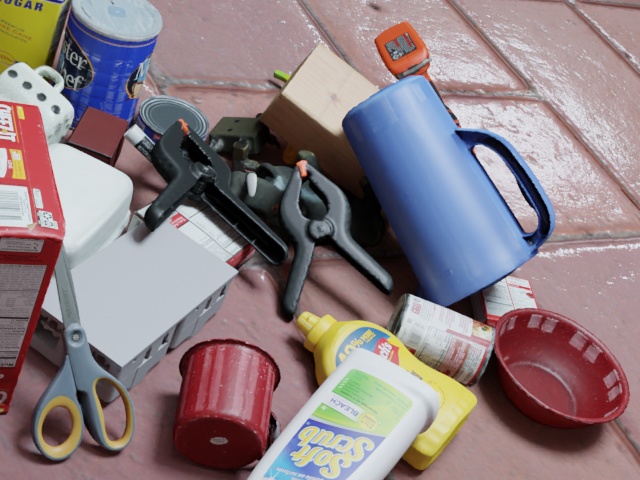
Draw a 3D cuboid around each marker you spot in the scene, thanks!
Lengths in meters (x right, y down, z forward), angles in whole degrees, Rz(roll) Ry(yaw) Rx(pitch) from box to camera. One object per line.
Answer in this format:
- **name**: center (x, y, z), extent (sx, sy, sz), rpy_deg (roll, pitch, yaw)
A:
- **marker**: center (-0.168, -0.078, 1.180), extent (0.121, 0.020, 0.020), rpy_deg (46, 33, -17)

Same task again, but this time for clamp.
- **clamp**: center (-0.007, 0.001, 1.138), extent (0.120, 0.039, 0.171), rpy_deg (-20, 73, -16)
- **clamp**: center (-0.134, -0.059, 1.118), extent (0.164, 0.036, 0.210), rpy_deg (13, 34, -41)

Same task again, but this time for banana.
- **banana**: center (-0.021, -0.156, 1.387), extent (0.069, 0.037, 0.198), rpy_deg (-1, 40, -7)

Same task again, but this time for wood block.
- **wood block**: center (0.044, -0.126, 1.276), extent (0.206, 0.090, 0.090), rpy_deg (38, 65, -8)

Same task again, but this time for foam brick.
- **foam brick**: center (-0.249, -0.101, 1.174), extent (0.051, 0.053, 0.078), rpy_deg (20, 37, -7)

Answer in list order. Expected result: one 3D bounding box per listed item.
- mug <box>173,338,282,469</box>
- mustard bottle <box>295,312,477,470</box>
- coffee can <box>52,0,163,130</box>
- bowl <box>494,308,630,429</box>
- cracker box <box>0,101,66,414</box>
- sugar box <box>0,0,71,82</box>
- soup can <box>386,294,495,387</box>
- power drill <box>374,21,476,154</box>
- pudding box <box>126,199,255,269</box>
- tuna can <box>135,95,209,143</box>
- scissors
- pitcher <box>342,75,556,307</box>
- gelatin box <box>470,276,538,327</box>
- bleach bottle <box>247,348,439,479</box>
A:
- **mug**: center (-0.077, 0.154, 0.945), extent (0.117, 0.093, 0.081), rpy_deg (45, 32, -31)
- **mustard bottle**: center (0.054, 0.134, 1.055), extent (0.192, 0.058, 0.096), rpy_deg (37, 52, 16)
- **coffee can**: center (-0.248, -0.204, 1.226), extent (0.102, 0.140, 0.103), rpy_deg (16, 38, -13)
- **bowl**: center (0.249, 0.149, 1.151), extent (0.162, 0.055, 0.162), rpy_deg (15, 38, -13)
- **cracker box**: center (-0.275, 0.016, 0.883), extent (0.072, 0.214, 0.164), rpy_deg (4, 42, -28)
- **sugar box**: center (-0.336, -0.254, 1.206), extent (0.093, 0.176, 0.048), rpy_deg (24, 36, -3)
- **soup can**: center (0.124, 0.105, 1.123), extent (0.102, 0.069, 0.068), rpy_deg (22, 37, -3)
- **power drill**: center (0.139, -0.196, 1.422), extent (0.187, 0.057, 0.184), rpy_deg (55, 8, -35)
- **pudding box**: center (-0.134, -0.004, 1.135), extent (0.113, 0.039, 0.089), rpy_deg (37, 38, 12)
- **tuna can**: center (-0.177, -0.134, 1.269), extent (0.086, 0.034, 0.086), rpy_deg (16, 38, -13)
- **scissors**: center (-0.217, 0.095, 0.880), extent (0.096, 0.202, 0.016), rpy_deg (-30, 19, -25)
- **pitcher**: center (0.134, -0.059, 1.169), extent (0.149, 0.145, 0.243), rpy_deg (-29, 88, -17)
- **gelatin box**: center (0.214, 0.077, 1.241), extent (0.073, 0.030, 0.089), rpy_deg (12, 38, -15)
- **bleach bottle**: center (0.000, 0.206, 0.910), extent (0.103, 0.068, 0.250), rpy_deg (30, 50, 16)
